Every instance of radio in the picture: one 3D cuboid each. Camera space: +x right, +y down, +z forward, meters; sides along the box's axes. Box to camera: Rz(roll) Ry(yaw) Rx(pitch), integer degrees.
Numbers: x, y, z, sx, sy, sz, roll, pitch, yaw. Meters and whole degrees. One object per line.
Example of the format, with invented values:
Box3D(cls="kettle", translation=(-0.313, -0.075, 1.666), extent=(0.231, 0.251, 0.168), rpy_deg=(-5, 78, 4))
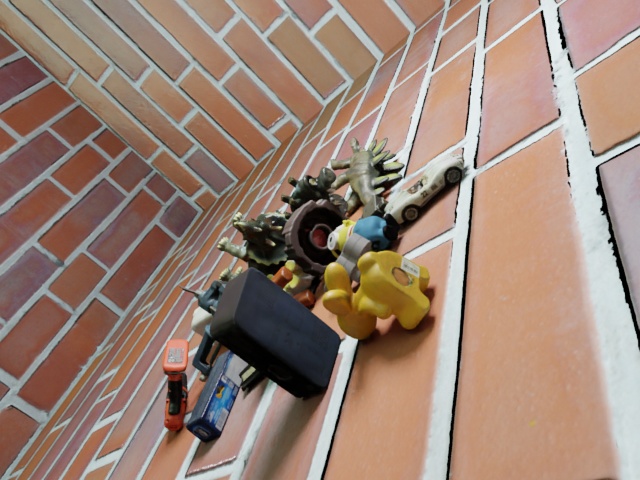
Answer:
Box3D(cls="radio", translation=(-0.074, 0.166, 0.937), extent=(0.073, 0.229, 0.131), rpy_deg=(-34, 26, 37))

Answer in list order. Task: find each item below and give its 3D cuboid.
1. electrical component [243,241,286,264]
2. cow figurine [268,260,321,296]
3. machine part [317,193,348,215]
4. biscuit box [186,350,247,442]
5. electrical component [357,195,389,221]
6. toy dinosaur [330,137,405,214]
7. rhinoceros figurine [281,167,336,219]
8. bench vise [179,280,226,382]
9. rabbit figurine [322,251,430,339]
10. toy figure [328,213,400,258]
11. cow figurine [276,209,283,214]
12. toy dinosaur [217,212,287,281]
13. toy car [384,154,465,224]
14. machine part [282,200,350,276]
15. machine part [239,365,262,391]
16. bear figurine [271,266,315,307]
Box3D(cls="electrical component", translation=(-0.155, 0.034, 1.527), extent=(0.134, 0.114, 0.058), rpy_deg=(-34, 17, 29))
Box3D(cls="cow figurine", translation=(-0.078, 0.112, 1.307), extent=(0.167, 0.098, 0.068), rpy_deg=(-36, 61, 36))
Box3D(cls="machine part", translation=(0.018, -0.074, 1.440), extent=(0.079, 0.079, 0.243), rpy_deg=(-51, 5, -14))
Box3D(cls="biscuit box", translation=(-0.221, 0.336, 1.177), extent=(0.063, 0.059, 0.203), rpy_deg=(-33, 21, 32))
Box3D(cls="electrical component", translation=(0.127, -0.054, 1.225), extent=(0.102, 0.045, 0.078), rpy_deg=(-53, 19, 28))
Box3D(cls="toy dinosaur", translation=(0.122, -0.170, 1.432), extent=(0.198, 0.105, 0.472), rpy_deg=(-34, 32, 22))
Box3D(cls="rhinoceros figurine", translation=(-0.026, -0.108, 1.300), extent=(0.190, 0.112, 0.073), rpy_deg=(133, 138, -53))
Box3D(cls="bench vise", translation=(-0.257, 0.227, 1.323), extent=(0.240, 0.224, 0.129), rpy_deg=(-65, -19, 4))
Box3D(cls="rabbit figurine", translation=(0.079, 0.105, 0.889), extent=(0.173, 0.162, 0.122), rpy_deg=(-55, 21, 40))
Box3D(cls="toy figure", translation=(0.093, 0.000, 1.162), extent=(0.180, 0.089, 0.082), rpy_deg=(-16, 18, 43))
Box3D(cls="cow figurine", translation=(-0.121, -0.004, 1.583), extent=(0.195, 0.127, 0.085), rpy_deg=(-40, 21, 27))
Box3D(cls="toy dinosaur", translation=(-0.153, 0.068, 1.377), extent=(0.131, 0.192, 0.404), rpy_deg=(-52, -27, -39))
Box3D(cls="toy car", translation=(0.222, -0.109, 1.138), extent=(0.202, 0.056, 0.073), rpy_deg=(-43, 18, 11))
Box3D(cls="machine part", translation=(-0.003, -0.004, 1.247), extent=(0.179, 0.179, 0.056), rpy_deg=(-55, 19, -26))
Box3D(cls="machine part", translation=(-0.147, 0.269, 1.192), extent=(0.084, 0.039, 0.139), rpy_deg=(-51, 18, 13))
Box3D(cls="bear figurine", translation=(-0.091, 0.169, 1.149), extent=(0.132, 0.120, 0.196), rpy_deg=(-37, 21, 17))
